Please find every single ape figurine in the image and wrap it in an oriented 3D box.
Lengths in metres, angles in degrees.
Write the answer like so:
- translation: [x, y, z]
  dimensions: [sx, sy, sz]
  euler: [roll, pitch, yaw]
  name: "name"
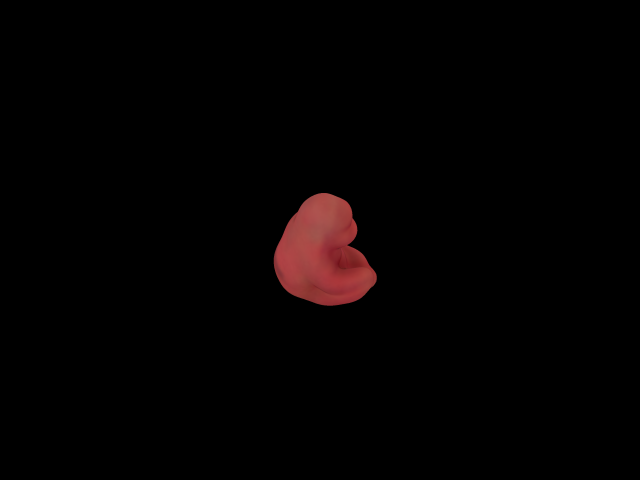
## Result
- translation: [0.004, 0.001, 0.400]
  dimensions: [0.076, 0.092, 0.078]
  euler: [-6, 63, -3]
  name: "ape figurine"
